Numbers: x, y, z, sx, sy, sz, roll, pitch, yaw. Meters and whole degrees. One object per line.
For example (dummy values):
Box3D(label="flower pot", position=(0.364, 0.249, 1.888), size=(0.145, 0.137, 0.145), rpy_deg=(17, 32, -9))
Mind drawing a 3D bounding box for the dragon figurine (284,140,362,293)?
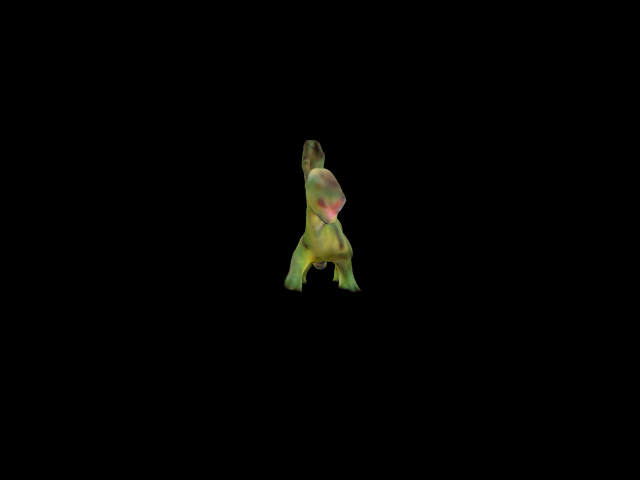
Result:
Box3D(label="dragon figurine", position=(0.003, -0.043, 0.850), size=(0.122, 0.242, 0.411), rpy_deg=(0, 4, -3))
